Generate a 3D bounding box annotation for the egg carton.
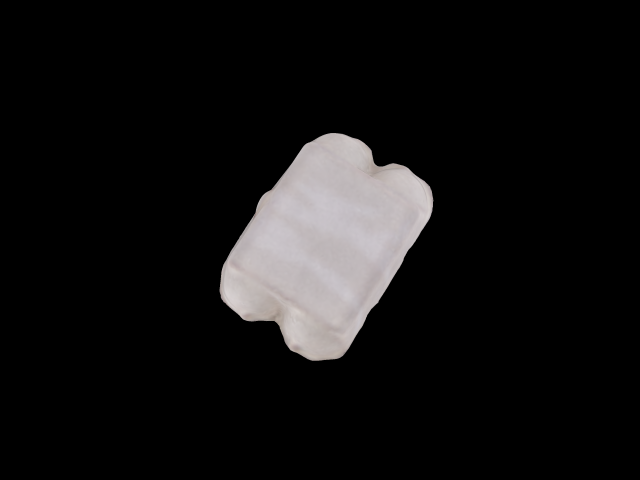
[{"bbox_3d":[0.004,0.001,0.400,0.107,0.069,0.150,31,83,5],"label":"egg carton"}]
